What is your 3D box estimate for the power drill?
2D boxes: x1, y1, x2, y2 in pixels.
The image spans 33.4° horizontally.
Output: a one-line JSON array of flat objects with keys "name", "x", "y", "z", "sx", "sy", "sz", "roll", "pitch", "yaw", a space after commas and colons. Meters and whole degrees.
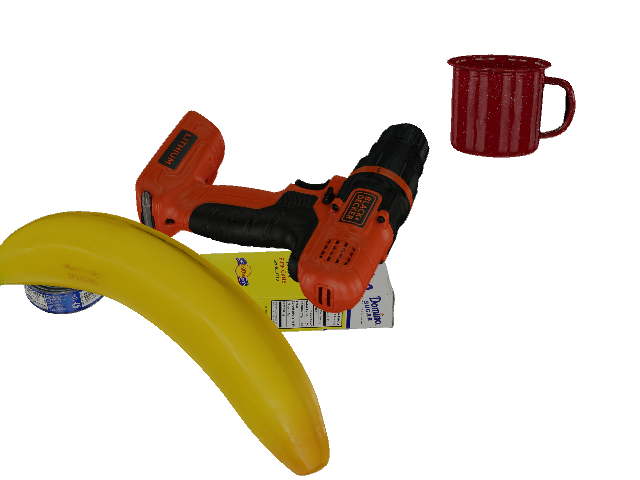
[{"name": "power drill", "x": -0.026, "y": -0.040, "z": 0.786, "sx": 0.188, "sy": 0.057, "sz": 0.184, "roll": 14, "pitch": 46, "yaw": 17}]

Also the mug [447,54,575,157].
[{"name": "mug", "x": 0.173, "y": -0.123, "z": 0.976, "sx": 0.117, "sy": 0.081, "sz": 0.093, "roll": 4, "pitch": 18, "yaw": 13}]

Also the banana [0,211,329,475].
[{"name": "banana", "x": -0.073, "y": 0.033, "z": 0.481, "sx": 0.198, "sy": 0.070, "sz": 0.037, "roll": 23, "pitch": 13, "yaw": 20}]

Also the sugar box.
[{"name": "sugar box", "x": -0.024, "y": 0.046, "z": 1.000, "sx": 0.176, "sy": 0.048, "sz": 0.093, "roll": -5, "pitch": 28, "yaw": -4}]

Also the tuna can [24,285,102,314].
[{"name": "tuna can", "x": -0.252, "y": 0.032, "z": 1.058, "sx": 0.086, "sy": 0.034, "sz": 0.086, "roll": 0, "pitch": 44, "yaw": 0}]
